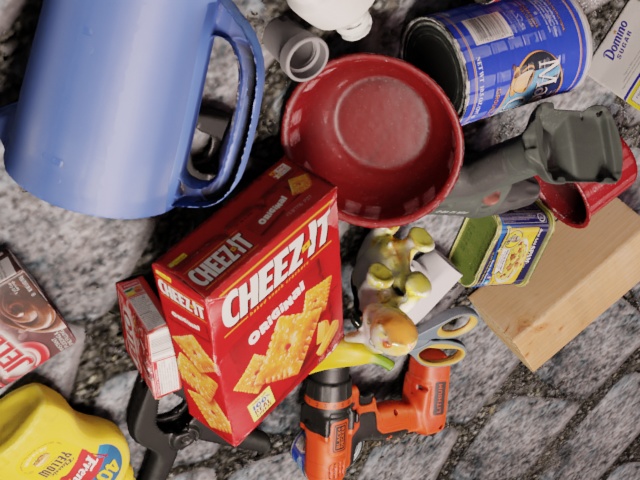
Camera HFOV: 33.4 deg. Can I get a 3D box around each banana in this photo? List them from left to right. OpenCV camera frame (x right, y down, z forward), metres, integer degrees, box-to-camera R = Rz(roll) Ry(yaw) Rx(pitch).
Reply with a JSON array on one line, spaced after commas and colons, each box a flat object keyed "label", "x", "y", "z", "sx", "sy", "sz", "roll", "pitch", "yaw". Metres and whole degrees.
[{"label": "banana", "x": -0.019, "y": 0.136, "z": 1.096, "sx": 0.198, "sy": 0.069, "sz": 0.037, "roll": -25, "pitch": -168, "yaw": 36}]

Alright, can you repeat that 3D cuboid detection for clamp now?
[{"label": "clamp", "x": -0.151, "y": 0.202, "z": 1.099, "sx": 0.164, "sy": 0.036, "sz": 0.210, "roll": -33, "pitch": 137, "yaw": -8}, {"label": "clamp", "x": -0.080, "y": -0.062, "z": 0.920, "sx": 0.120, "sy": 0.039, "sz": 0.171, "roll": -41, "pitch": 143, "yaw": -19}]

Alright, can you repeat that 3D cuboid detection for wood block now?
[{"label": "wood block", "x": 0.292, "y": 0.046, "z": 1.261, "sx": 0.206, "sy": 0.091, "sz": 0.090, "roll": -41, "pitch": 140, "yaw": -1}]

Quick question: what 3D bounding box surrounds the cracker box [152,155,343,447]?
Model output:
[{"label": "cracker box", "x": -0.053, "y": 0.059, "z": 0.947, "sx": 0.164, "sy": 0.072, "sz": 0.214, "roll": -42, "pitch": 148, "yaw": -30}]

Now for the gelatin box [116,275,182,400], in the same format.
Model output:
[{"label": "gelatin box", "x": -0.155, "y": 0.089, "z": 0.967, "sx": 0.030, "sy": 0.073, "sz": 0.089, "roll": -20, "pitch": 136, "yaw": -22}]

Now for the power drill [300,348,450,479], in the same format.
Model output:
[{"label": "power drill", "x": 0.062, "y": 0.173, "z": 1.207, "sx": 0.187, "sy": 0.057, "sz": 0.184, "roll": -10, "pitch": 113, "yaw": -35}]

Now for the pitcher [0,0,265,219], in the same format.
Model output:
[{"label": "pitcher", "x": -0.123, "y": -0.142, "z": 0.739, "sx": 0.149, "sy": 0.145, "sz": 0.243, "roll": -1, "pitch": 123, "yaw": -35}]

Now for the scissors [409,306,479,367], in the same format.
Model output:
[{"label": "scissors", "x": 0.094, "y": 0.098, "z": 1.144, "sx": 0.201, "sy": 0.016, "sz": 0.096, "roll": 16, "pitch": 122, "yaw": -39}]

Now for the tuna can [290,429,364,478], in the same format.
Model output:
[{"label": "tuna can", "x": 0.009, "y": 0.245, "z": 1.264, "sx": 0.086, "sy": 0.034, "sz": 0.086, "roll": -21, "pitch": 135, "yaw": -22}]

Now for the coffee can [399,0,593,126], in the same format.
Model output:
[{"label": "coffee can", "x": 0.158, "y": -0.166, "z": 0.960, "sx": 0.140, "sy": 0.103, "sz": 0.103, "roll": -19, "pitch": 135, "yaw": -24}]

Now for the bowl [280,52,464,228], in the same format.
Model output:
[{"label": "bowl", "x": 0.050, "y": -0.094, "z": 0.939, "sx": 0.055, "sy": 0.162, "sz": 0.162, "roll": -59, "pitch": 170, "yaw": -59}]

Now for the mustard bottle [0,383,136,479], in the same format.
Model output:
[{"label": "mustard bottle", "x": -0.239, "y": 0.207, "z": 1.020, "sx": 0.096, "sy": 0.058, "sz": 0.191, "roll": -42, "pitch": 140, "yaw": 3}]

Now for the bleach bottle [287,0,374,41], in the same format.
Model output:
[{"label": "bleach bottle", "x": -0.004, "y": -0.248, "z": 0.794, "sx": 0.102, "sy": 0.068, "sz": 0.250, "roll": -37, "pitch": 142, "yaw": -4}]

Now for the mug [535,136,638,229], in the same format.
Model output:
[{"label": "mug", "x": 0.286, "y": -0.069, "z": 1.166, "sx": 0.081, "sy": 0.093, "sz": 0.117, "roll": -36, "pitch": 170, "yaw": -14}]

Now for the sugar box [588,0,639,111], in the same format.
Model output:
[{"label": "sugar box", "x": 0.354, "y": -0.161, "z": 1.059, "sx": 0.048, "sy": 0.176, "sz": 0.093, "roll": 11, "pitch": 118, "yaw": -41}]

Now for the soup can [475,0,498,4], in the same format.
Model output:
[{"label": "soup can", "x": 0.178, "y": -0.250, "z": 0.927, "sx": 0.102, "sy": 0.069, "sz": 0.068, "roll": -19, "pitch": 135, "yaw": -23}]

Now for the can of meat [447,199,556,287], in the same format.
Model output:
[{"label": "can of meat", "x": 0.199, "y": 0.004, "z": 1.179, "sx": 0.083, "sy": 0.057, "sz": 0.102, "roll": -3, "pitch": 127, "yaw": -34}]

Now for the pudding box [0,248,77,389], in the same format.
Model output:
[{"label": "pudding box", "x": -0.268, "y": 0.070, "z": 0.889, "sx": 0.090, "sy": 0.039, "sz": 0.113, "roll": -33, "pitch": 139, "yaw": -10}]
